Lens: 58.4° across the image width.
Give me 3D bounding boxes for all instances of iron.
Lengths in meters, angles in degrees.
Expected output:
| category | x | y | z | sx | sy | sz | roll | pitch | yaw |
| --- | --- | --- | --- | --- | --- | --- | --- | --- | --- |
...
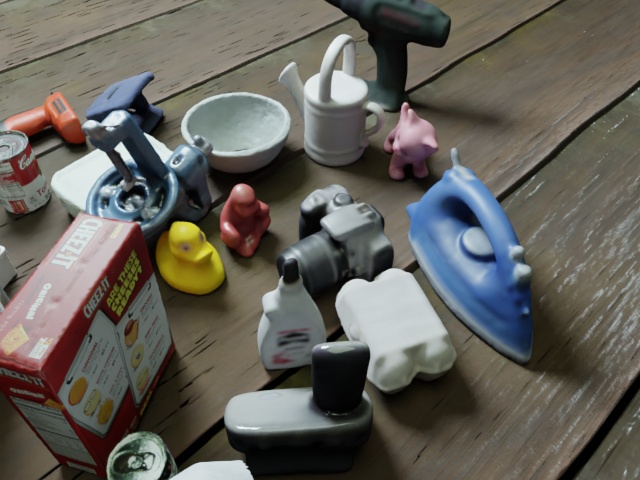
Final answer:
| category | x | y | z | sx | sy | sz | roll | pitch | yaw |
| --- | --- | --- | --- | --- | --- | --- | --- | --- | --- |
| iron | 0.204 | 0.010 | 0.706 | 0.119 | 0.141 | 0.257 | -13 | 49 | -13 |

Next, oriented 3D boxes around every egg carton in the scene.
| category | x | y | z | sx | sy | sz | roll | pitch | yaw |
| --- | --- | --- | --- | --- | --- | --- | --- | --- | --- |
| egg carton | 0.083 | 0.103 | 0.666 | 0.107 | 0.069 | 0.150 | -15 | 49 | -15 |

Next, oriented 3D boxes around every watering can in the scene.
| category | x | y | z | sx | sy | sz | roll | pitch | yaw |
| --- | --- | --- | --- | --- | --- | --- | --- | --- | --- |
| watering can | 0.017 | -0.220 | 0.879 | 0.172 | 0.194 | 0.101 | 7 | 47 | 5 |

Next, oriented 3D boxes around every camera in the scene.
| category | x | y | z | sx | sy | sz | roll | pitch | yaw |
| --- | --- | --- | --- | --- | --- | --- | --- | --- | --- |
| camera | 0.007 | 0.003 | 0.735 | 0.137 | 0.101 | 0.142 | -25 | 52 | -23 |

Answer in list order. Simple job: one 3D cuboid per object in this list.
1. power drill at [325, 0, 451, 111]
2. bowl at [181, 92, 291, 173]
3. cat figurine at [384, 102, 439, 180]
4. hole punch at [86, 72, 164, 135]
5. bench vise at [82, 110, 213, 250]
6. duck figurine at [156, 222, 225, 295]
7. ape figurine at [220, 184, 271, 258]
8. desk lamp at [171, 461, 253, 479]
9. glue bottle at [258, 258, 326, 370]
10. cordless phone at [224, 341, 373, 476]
| category | x | y | z | sx | sy | sz | roll | pitch | yaw |
| --- | --- | --- | --- | --- | --- | --- | --- | --- | --- |
| power drill | 0.099 | -0.333 | 0.976 | 0.229 | 0.208 | 0.075 | 12 | 48 | 10 |
| bowl | -0.128 | -0.156 | 0.898 | 0.167 | 0.075 | 0.167 | 1 | 47 | -1 |
| cat figurine | 0.140 | -0.157 | 0.876 | 0.067 | 0.118 | 0.127 | -3 | 47 | -4 |
| hole punch | -0.328 | -0.224 | 0.946 | 0.101 | 0.091 | 0.109 | 11 | 48 | 9 |
| bench vise | -0.228 | -0.092 | 0.737 | 0.121 | 0.220 | 0.207 | 11 | 48 | 9 |
| duck figurine | -0.171 | 0.011 | 0.733 | 0.104 | 0.086 | 0.078 | 34 | 55 | 27 |
| ape figurine | -0.103 | -0.035 | 0.774 | 0.078 | 0.092 | 0.076 | -23 | 52 | -21 |
| desk lamp | -0.138 | 0.255 | 0.420 | 0.203 | 0.214 | 0.117 | -8 | 48 | -9 |
| glue bottle | -0.031 | 0.079 | 0.614 | 0.078 | 0.173 | 0.037 | -10 | 48 | -10 |
| cordless phone | -0.020 | 0.145 | 0.544 | 0.147 | 0.185 | 0.094 | -5 | 47 | -6 |
